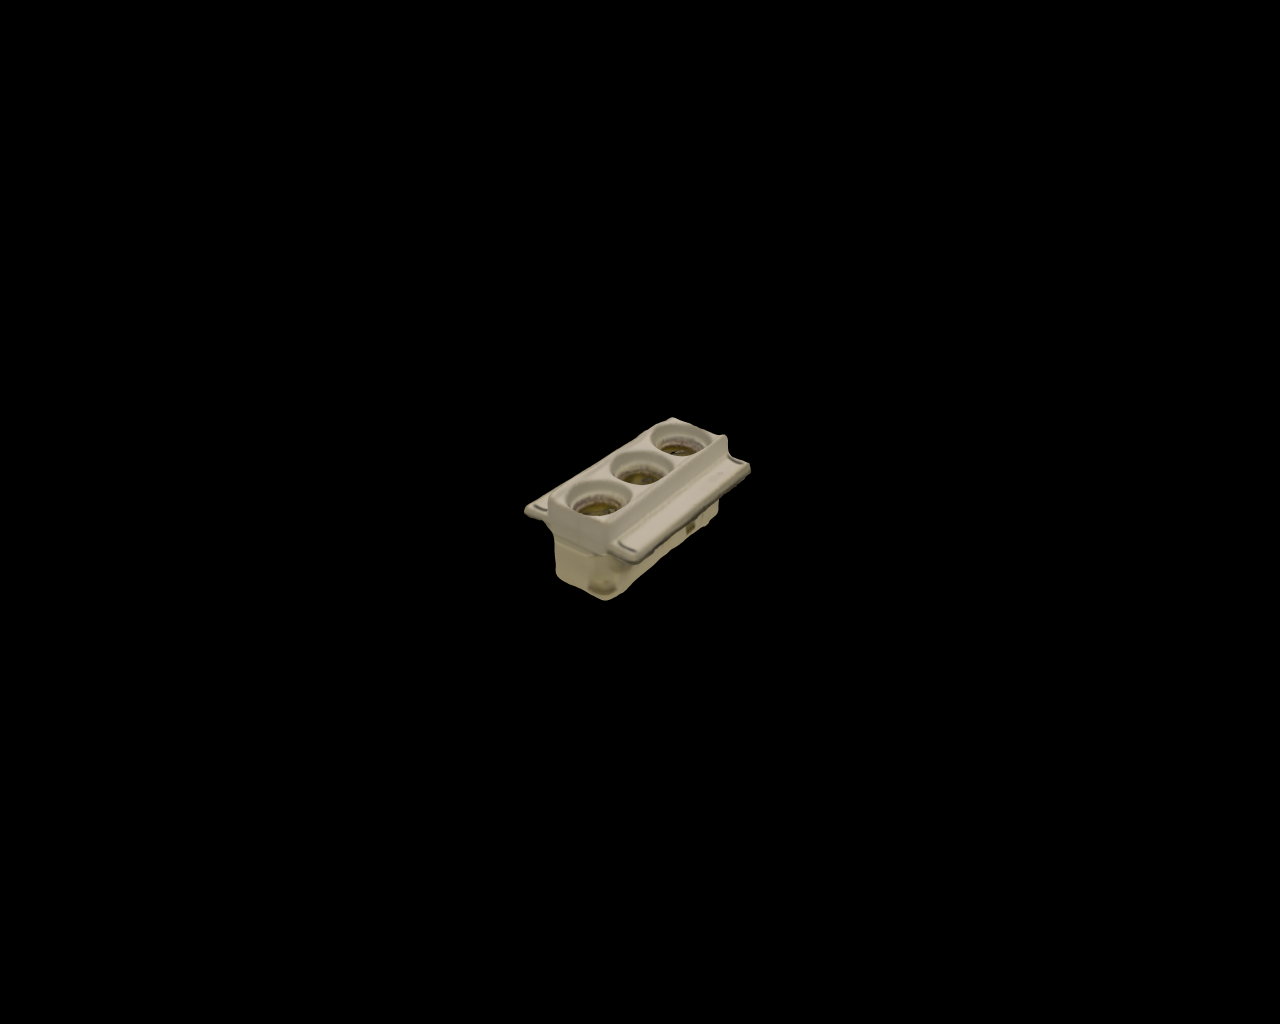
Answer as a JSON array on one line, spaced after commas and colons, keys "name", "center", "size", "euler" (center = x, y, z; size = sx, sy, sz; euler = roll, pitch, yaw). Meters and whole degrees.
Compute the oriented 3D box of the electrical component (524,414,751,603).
[{"name": "electrical component", "center": [0.001, -0.003, 0.650], "size": [0.079, 0.063, 0.121], "euler": [22, 40, 30]}]
